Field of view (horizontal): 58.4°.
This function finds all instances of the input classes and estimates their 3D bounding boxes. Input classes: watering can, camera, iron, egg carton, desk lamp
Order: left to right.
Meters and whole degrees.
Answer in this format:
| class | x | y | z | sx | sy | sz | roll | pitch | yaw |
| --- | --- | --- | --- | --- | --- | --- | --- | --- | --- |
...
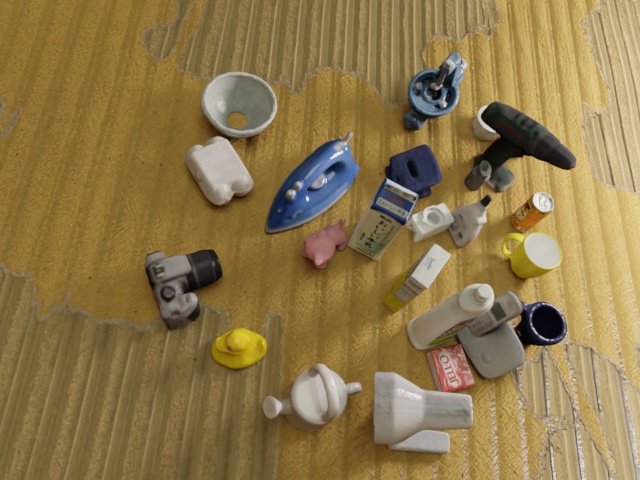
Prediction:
| class | x | y | z | sx | sy | sz | roll | pitch | yaw |
| --- | --- | --- | --- | --- | --- | --- | --- | --- | --- |
| camera | -0.253 | 0.076 | 1.094 | 0.137 | 0.100 | 0.143 | -19 | 71 | -19 |
| egg carton | -0.216 | -0.147 | 1.220 | 0.107 | 0.069 | 0.150 | -29 | 75 | -22 |
| iron | -0.019 | -0.124 | 1.212 | 0.118 | 0.141 | 0.259 | 40 | 64 | 8 |
| watering can | -0.010 | 0.279 | 1.004 | 0.173 | 0.194 | 0.101 | -32 | 76 | -23 |
| desk lamp | 0.168 | 0.310 | 1.017 | 0.203 | 0.213 | 0.118 | 7 | 65 | -9 |

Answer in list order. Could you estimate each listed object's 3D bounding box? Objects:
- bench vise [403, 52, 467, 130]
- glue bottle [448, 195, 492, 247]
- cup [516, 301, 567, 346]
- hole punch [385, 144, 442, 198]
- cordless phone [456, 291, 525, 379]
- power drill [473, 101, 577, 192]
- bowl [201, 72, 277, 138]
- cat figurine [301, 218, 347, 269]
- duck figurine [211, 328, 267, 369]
| class | x | y | z | sx | sy | sz | roll | pitch | yaw |
| --- | --- | --- | --- | --- | --- | --- | --- | --- | --- |
| bench vise | 0.284 | -0.385 | 1.351 | 0.121 | 0.219 | 0.207 | 23 | 64 | -1 |
| glue bottle | 0.329 | -0.051 | 1.237 | 0.037 | 0.173 | 0.078 | -13 | 69 | -17 |
| cup | 0.442 | 0.178 | 1.202 | 0.117 | 0.095 | 0.092 | 37 | 64 | 6 |
| hole punch | 0.211 | -0.150 | 1.302 | 0.101 | 0.091 | 0.108 | -12 | 69 | -17 |
| cordless phone | 0.356 | 0.184 | 1.130 | 0.094 | 0.185 | 0.147 | -24 | 73 | -20 |
| power drill | 0.446 | -0.201 | 1.310 | 0.076 | 0.208 | 0.229 | -40 | 79 | -24 |
| bowl | -0.183 | -0.292 | 1.289 | 0.167 | 0.074 | 0.167 | 5 | 65 | -10 |
| cat figurine | 0.011 | 0.004 | 1.174 | 0.067 | 0.117 | 0.128 | 40 | 64 | 7 |
| duck figurine | -0.150 | 0.196 | 1.071 | 0.105 | 0.086 | 0.077 | -1 | 66 | -12 |
